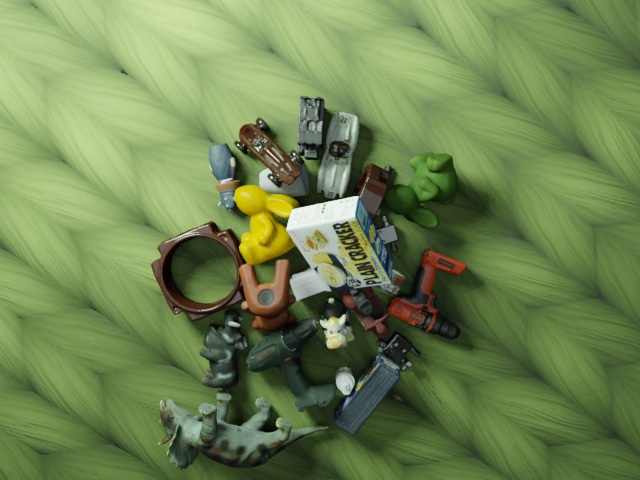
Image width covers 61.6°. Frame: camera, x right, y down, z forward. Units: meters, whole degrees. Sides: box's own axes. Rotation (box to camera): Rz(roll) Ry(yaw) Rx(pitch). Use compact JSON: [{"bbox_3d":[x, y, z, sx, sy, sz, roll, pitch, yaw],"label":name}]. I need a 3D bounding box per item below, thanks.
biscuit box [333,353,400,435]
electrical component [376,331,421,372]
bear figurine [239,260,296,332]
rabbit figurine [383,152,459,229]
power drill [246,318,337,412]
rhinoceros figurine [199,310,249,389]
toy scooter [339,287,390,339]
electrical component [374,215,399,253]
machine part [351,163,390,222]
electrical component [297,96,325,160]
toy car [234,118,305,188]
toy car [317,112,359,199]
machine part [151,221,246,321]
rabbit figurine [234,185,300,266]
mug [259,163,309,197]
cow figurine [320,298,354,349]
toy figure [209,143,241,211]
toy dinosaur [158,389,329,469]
[{"bbox_3d":[0.109,0.366,1.275,0.063,0.059,0.202,34,107,-4],"label":"biscuit box"},{"bbox_3d":[0.186,0.270,1.298,0.102,0.045,0.078,44,94,-4],"label":"electrical component"},{"bbox_3d":[-0.113,0.135,1.226,0.120,0.195,0.132,-7,72,-1],"label":"bear figurine"},{"bbox_3d":[0.221,-0.107,1.236,0.170,0.121,0.158,-27,117,-14],"label":"rabbit figurine"},{"bbox_3d":[-0.048,0.292,1.242,0.232,0.086,0.207,-26,111,30],"label":"power drill"},{"bbox_3d":[-0.227,0.261,1.274,0.112,0.073,0.190,4,95,0],"label":"rhinoceros figurine"},{"bbox_3d":[0.109,0.159,1.243,0.075,0.135,0.184,-35,94,1],"label":"toy scooter"},{"bbox_3d":[0.153,-0.010,1.286,0.063,0.021,0.094,-19,96,1],"label":"electrical component"},{"bbox_3d":[0.102,-0.087,1.208,0.056,0.179,0.179,22,94,-4],"label":"machine part"},{"bbox_3d":[-0.019,-0.249,1.217,0.058,0.115,0.134,3,95,3],"label":"electrical component"},{"bbox_3d":[-0.117,-0.198,1.209,0.089,0.053,0.202,-43,60,-1],"label":"toy car"},{"bbox_3d":[0.042,-0.195,1.251,0.073,0.056,0.201,12,94,-2],"label":"toy car"},{"bbox_3d":[-0.273,0.072,1.252,0.201,0.087,0.201,-23,96,0],"label":"machine part"},{"bbox_3d":[-0.127,-0.046,1.207,0.162,0.122,0.173,-21,101,13],"label":"rabbit figurine"},{"bbox_3d":[-0.086,-0.148,1.245,0.107,0.080,0.109,-10,71,7],"label":"mug"},{"bbox_3d":[0.037,0.186,1.226,0.068,0.167,0.098,-11,96,2],"label":"cow figurine"},{"bbox_3d":[-0.218,-0.145,1.249,0.058,0.064,0.154,-19,102,-37],"label":"toy figure"},{"bbox_3d":[-0.197,0.474,1.276,0.405,0.131,0.192,19,106,-7],"label":"toy dinosaur"}]
